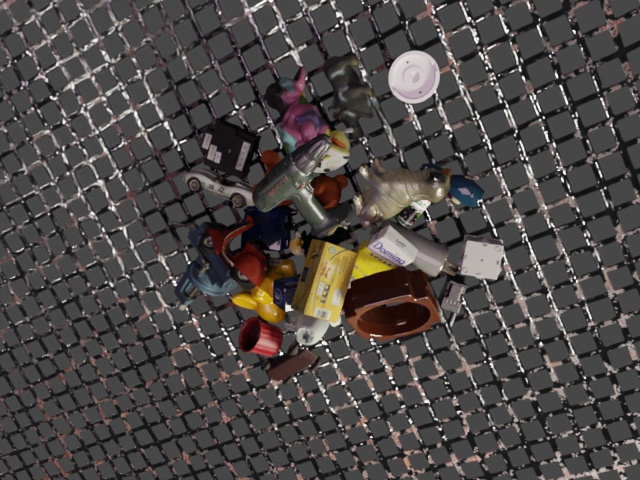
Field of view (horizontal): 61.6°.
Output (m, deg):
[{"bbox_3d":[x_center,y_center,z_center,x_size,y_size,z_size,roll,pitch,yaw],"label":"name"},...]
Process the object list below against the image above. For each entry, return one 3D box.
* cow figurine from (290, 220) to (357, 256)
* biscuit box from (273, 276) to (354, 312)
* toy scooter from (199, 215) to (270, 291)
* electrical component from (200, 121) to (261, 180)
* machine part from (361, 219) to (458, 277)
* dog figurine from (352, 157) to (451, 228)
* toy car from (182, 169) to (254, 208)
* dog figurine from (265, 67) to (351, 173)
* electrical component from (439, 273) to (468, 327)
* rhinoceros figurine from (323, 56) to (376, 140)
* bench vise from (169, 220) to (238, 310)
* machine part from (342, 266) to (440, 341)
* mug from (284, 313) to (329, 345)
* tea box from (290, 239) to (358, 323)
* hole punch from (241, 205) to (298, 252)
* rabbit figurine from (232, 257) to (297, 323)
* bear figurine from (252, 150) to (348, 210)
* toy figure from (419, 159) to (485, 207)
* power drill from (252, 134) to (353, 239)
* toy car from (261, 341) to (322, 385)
[{"bbox_3d":[-0.003,-0.002,1.293,0.167,0.098,0.068,-20,83,13],"label":"cow figurine"},{"bbox_3d":[-0.013,0.118,1.290,0.202,0.059,0.062,-7,109,-31],"label":"biscuit box"},{"bbox_3d":[-0.181,0.020,1.261,0.184,0.075,0.135,45,82,3],"label":"toy scooter"},{"bbox_3d":[-0.224,-0.224,1.308,0.134,0.058,0.114,25,106,5],"label":"electrical component"},{"bbox_3d":[0.213,0.017,1.269,0.243,0.079,0.079,26,108,5],"label":"machine part"},{"bbox_3d":[0.182,-0.088,1.192,0.191,0.121,0.172,21,128,24],"label":"dog figurine"},{"bbox_3d":[-0.241,-0.131,1.327,0.202,0.073,0.056,21,111,6],"label":"toy car"},{"bbox_3d":[-0.028,-0.274,1.211,0.191,0.108,0.219,4,68,-27],"label":"dog figurine"},{"bbox_3d":[0.312,0.143,1.283,0.048,0.075,0.119,18,110,6],"label":"electrical component"},{"bbox_3d":[0.065,-0.322,1.212,0.112,0.073,0.190,-17,100,14],"label":"rhinoceros figurine"},{"bbox_3d":[-0.308,0.075,1.363,0.224,0.129,0.240,46,114,16],"label":"bench vise"},{"bbox_3d":[0.166,0.151,1.257,0.202,0.087,0.200,-16,143,17],"label":"machine part"},{"bbox_3d":[-0.037,0.216,1.358,0.110,0.107,0.080,13,105,6],"label":"mug"},{"bbox_3d":[0.010,0.092,1.221,0.098,0.068,0.169,22,83,-31],"label":"tea box"},{"bbox_3d":[-0.133,-0.028,1.326,0.142,0.092,0.115,3,101,15],"label":"hole punch"},{"bbox_3d":[-0.140,0.138,1.360,0.163,0.122,0.173,0,123,15],"label":"rabbit figurine"},{"bbox_3d":[-0.041,-0.125,1.259,0.196,0.132,0.120,18,92,14],"label":"bear figurine"},{"bbox_3d":[0.295,-0.127,1.223,0.155,0.064,0.057,29,146,8],"label":"toy figure"},{"bbox_3d":[-0.016,-0.103,1.166,0.232,0.086,0.207,-30,132,24],"label":"power drill"},{"bbox_3d":[-0.074,0.316,1.391,0.089,0.053,0.202,38,134,-12],"label":"toy car"}]
